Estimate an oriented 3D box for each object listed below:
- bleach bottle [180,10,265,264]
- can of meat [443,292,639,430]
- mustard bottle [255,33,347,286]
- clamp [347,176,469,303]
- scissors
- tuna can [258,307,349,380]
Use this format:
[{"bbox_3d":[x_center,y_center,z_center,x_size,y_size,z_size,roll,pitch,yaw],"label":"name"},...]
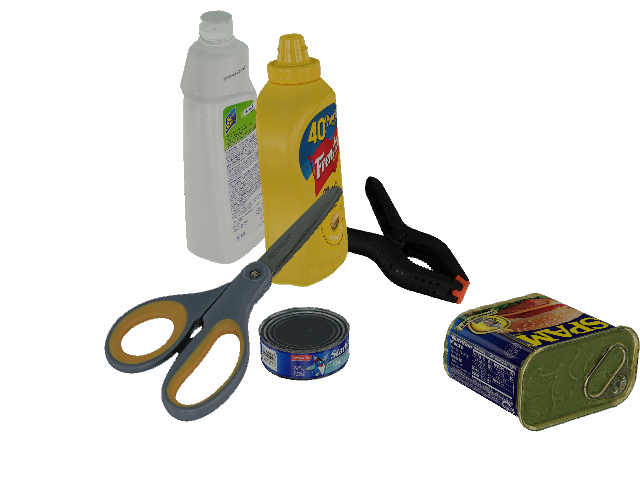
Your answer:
[{"bbox_3d":[-0.092,-0.104,1.041,0.068,0.251,0.102,18,39,22],"label":"bleach bottle"},{"bbox_3d":[0.145,0.077,0.713,0.101,0.057,0.084,-10,20,-29],"label":"can of meat"},{"bbox_3d":[-0.016,-0.067,0.845,0.058,0.192,0.096,6,24,24],"label":"mustard bottle"},{"bbox_3d":[0.077,0.008,1.241,0.164,0.036,0.210,-24,53,-40],"label":"clamp"},{"bbox_3d":[-0.061,0.025,0.665,0.096,0.201,0.016,12,-42,14],"label":"scissors"},{"bbox_3d":[-0.015,0.097,1.009,0.086,0.034,0.086,-2,24,1],"label":"tuna can"}]
